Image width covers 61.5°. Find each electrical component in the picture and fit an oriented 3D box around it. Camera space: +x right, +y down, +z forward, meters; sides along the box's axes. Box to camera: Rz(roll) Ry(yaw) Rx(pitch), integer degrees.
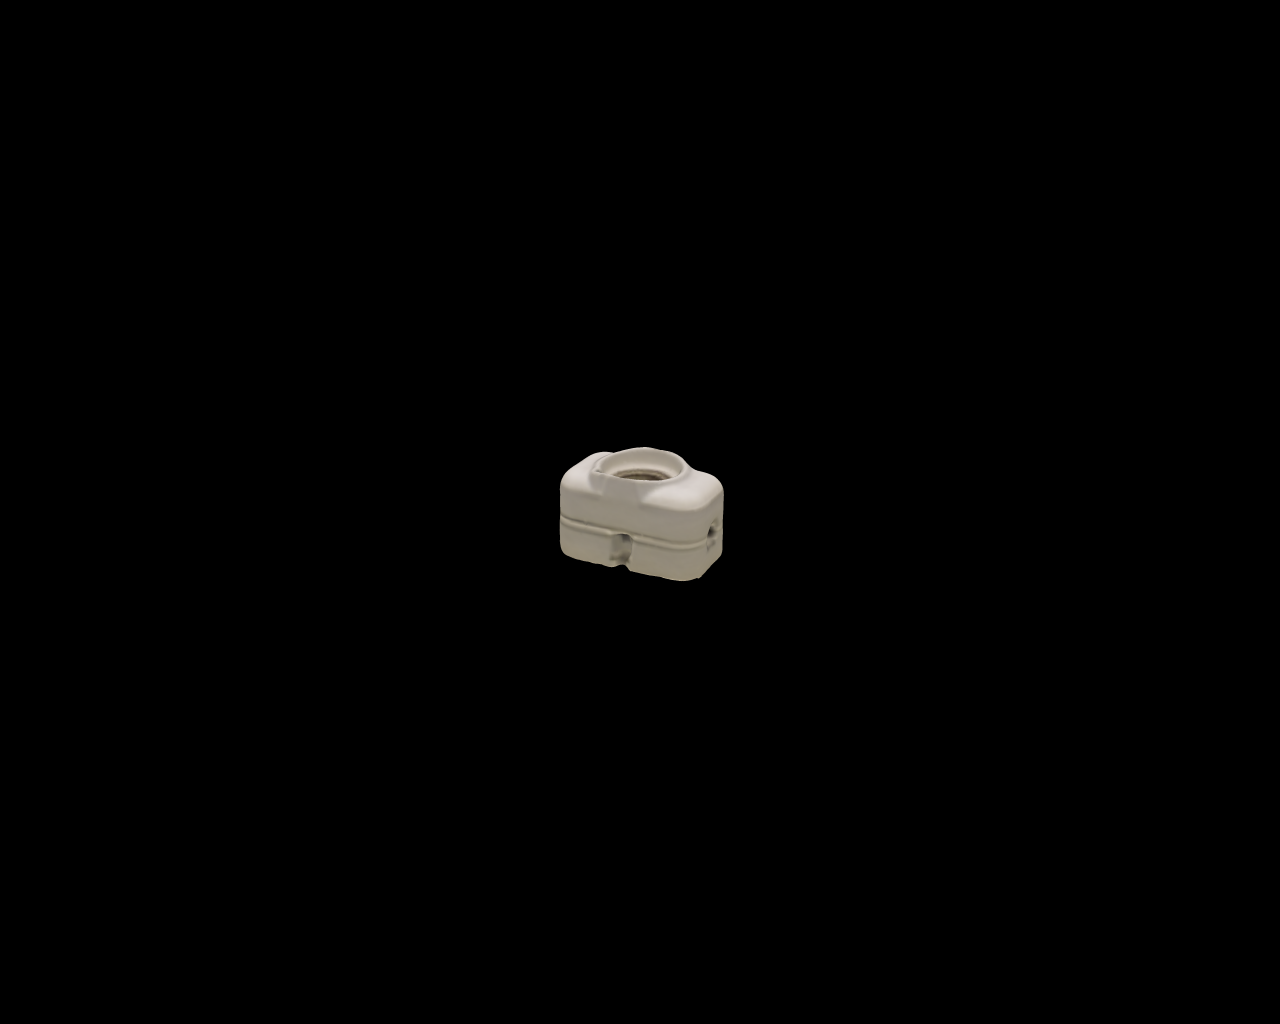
[{"bbox_3d":[0.001,-0.003,0.650,0.095,0.059,0.054,12,28,25],"label":"electrical component"}]
